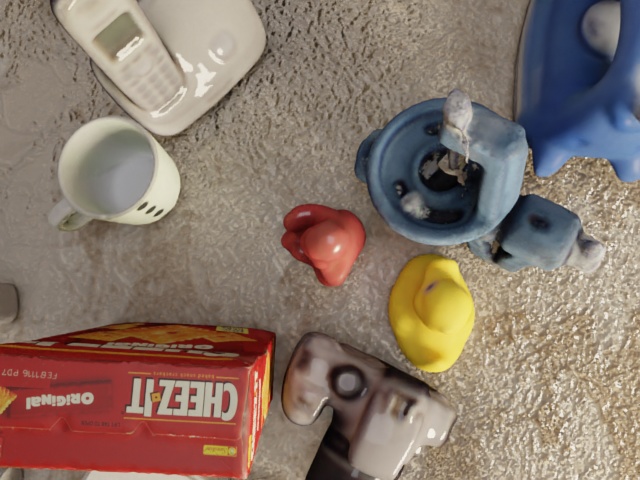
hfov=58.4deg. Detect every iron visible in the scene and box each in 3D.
[{"bbox_3d":[0.245,-0.186,0.486,0.118,0.141,0.258,3,85,-1],"label":"iron"}]

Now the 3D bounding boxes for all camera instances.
[{"bbox_3d":[0.024,0.163,0.471,0.143,0.101,0.137,25,85,1],"label":"camera"}]

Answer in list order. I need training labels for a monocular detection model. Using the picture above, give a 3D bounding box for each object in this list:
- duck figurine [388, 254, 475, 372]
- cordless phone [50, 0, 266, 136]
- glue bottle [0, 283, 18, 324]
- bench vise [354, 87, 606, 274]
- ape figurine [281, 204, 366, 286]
[{"bbox_3d":[0.101,0.062,0.489,0.077,0.086,0.105,2,85,-1],"label":"duck figurine"},{"bbox_3d":[-0.122,-0.172,0.454,0.094,0.185,0.147,43,85,3],"label":"cordless phone"},{"bbox_3d":[-0.308,0.054,0.435,0.078,0.173,0.037,-10,85,-2],"label":"glue bottle"},{"bbox_3d":[0.132,-0.049,0.432,0.207,0.219,0.121,12,85,0],"label":"bench vise"},{"bbox_3d":[0.004,0.002,0.489,0.076,0.092,0.078,-14,85,-2],"label":"ape figurine"}]
